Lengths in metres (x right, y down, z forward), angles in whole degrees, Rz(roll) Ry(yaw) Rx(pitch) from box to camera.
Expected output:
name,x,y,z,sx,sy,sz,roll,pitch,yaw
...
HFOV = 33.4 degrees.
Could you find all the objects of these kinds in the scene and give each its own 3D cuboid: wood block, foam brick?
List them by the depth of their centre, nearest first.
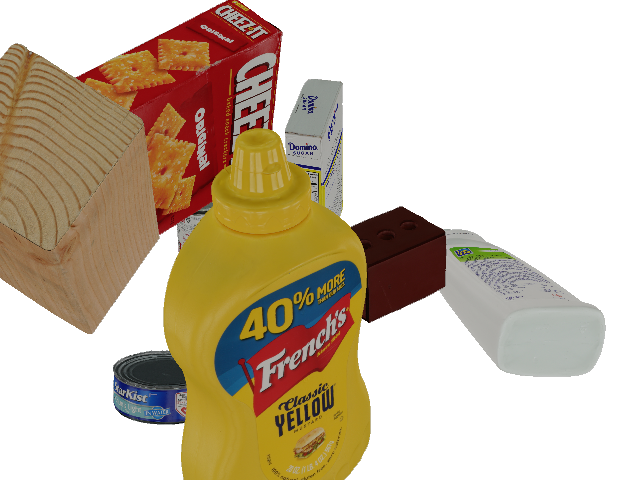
name,x,y,z,sx,sy,sz,roll,pitch,yaw
wood block,-0.165,-0.021,0.667,0.090,0.090,0.206,32,-17,5
foam brick,0.049,0.017,0.799,0.078,0.051,0.053,-23,36,-29

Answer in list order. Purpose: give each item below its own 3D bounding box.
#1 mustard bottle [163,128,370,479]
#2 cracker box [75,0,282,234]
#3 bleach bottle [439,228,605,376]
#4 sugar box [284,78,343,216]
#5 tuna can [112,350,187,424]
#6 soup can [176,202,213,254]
name,x,y,z,sx,sy,sz,roll,pitch,yaw
mustard bottle,-0.022,0.038,0.476,0.096,0.192,0.058,-24,40,-28
cracker box,-0.132,-0.089,0.914,0.072,0.164,0.213,38,53,24
bleach bottle,0.167,0.044,1.015,0.102,0.068,0.251,2,20,-14
sugar box,-0.006,-0.074,1.127,0.048,0.176,0.093,8,46,12
tuna can,-0.128,0.120,0.879,0.086,0.034,0.086,3,13,-1
soup can,-0.142,-0.003,1.309,0.068,0.102,0.068,0,26,0
